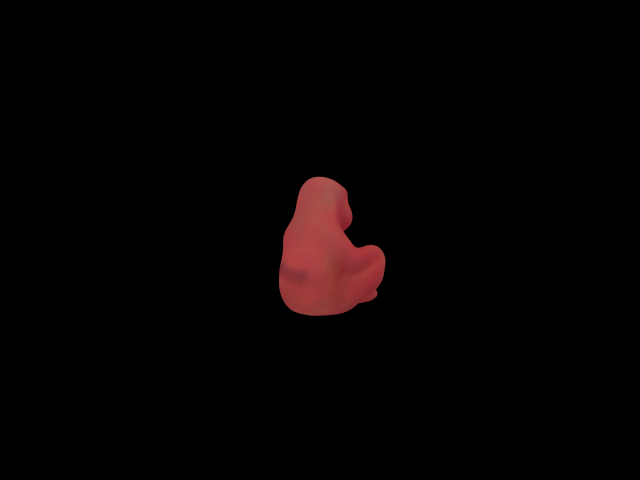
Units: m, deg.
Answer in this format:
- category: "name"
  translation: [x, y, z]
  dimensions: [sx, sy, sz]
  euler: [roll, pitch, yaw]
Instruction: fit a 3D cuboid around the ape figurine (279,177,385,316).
- category: "ape figurine"
  translation: [0.004, 0.001, 0.400]
  dimensions: [0.076, 0.092, 0.077]
  euler: [-14, 22, -40]
